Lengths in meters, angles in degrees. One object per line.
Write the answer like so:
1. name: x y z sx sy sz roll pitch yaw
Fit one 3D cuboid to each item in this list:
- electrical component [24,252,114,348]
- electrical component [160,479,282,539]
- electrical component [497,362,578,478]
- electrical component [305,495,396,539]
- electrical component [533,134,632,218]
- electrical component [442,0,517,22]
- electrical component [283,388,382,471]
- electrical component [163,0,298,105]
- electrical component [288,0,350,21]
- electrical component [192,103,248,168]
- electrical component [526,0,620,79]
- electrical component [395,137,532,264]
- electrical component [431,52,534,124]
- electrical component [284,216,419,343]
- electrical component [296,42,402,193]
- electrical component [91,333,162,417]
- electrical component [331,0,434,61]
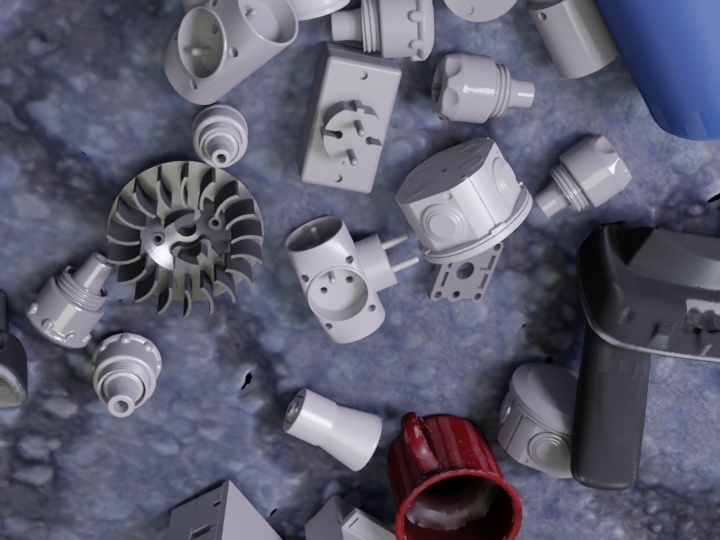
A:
1. electrical component: -0.187 0.017 0.711 0.048 0.048 0.062 34 100 -22
2. electrical component: -0.085 0.248 0.812 0.062 0.089 0.150 -28 117 15
3. electrical component: 0.142 0.108 0.785 0.080 0.080 0.051 12 119 -14
4. electrical component: 0.016 0.231 0.836 0.121 0.063 0.078 35 107 -22
5. electrical component: 0.147 -0.059 0.721 0.062 0.043 0.043 -35 116 11
6. electrical component: 0.045 -0.201 0.618 0.052 0.073 0.138 -38 115 11
7. electrical component: -0.023 0.114 0.785 0.065 0.044 0.044 27 110 -15
8. electrical component: -0.083 -0.150 0.634 0.077 0.044 0.079 -27 81 42
9. electrical component: -0.032 -0.180 0.633 0.045 0.045 0.055 -17 118 0
10. electrical component: -0.087 -0.080 0.666 0.035 0.061 0.035 -3 117 -7
11. electrical component: 0.127 -0.164 0.666 0.043 0.043 0.081 -30 116 7
12. electrical component: 0.066 -0.045 0.697 0.080 0.080 0.051 -30 112 7
13. electrical component: 0.079 -0.114 0.684 0.062 0.043 0.043 4 116 -11
14. electrical component: 0.000 0.000 0.729 0.079 0.044 0.077 -23 117 4
15. electrical component: -0.006 -0.088 0.666 0.047 0.075 0.083 9 115 -13
16. electrical component: -0.161 0.076 0.733 0.048 0.062 0.048 -3 117 -6
17. electrical component: 0.014 -0.151 0.656 0.062 0.048 0.048 -3 117 1
